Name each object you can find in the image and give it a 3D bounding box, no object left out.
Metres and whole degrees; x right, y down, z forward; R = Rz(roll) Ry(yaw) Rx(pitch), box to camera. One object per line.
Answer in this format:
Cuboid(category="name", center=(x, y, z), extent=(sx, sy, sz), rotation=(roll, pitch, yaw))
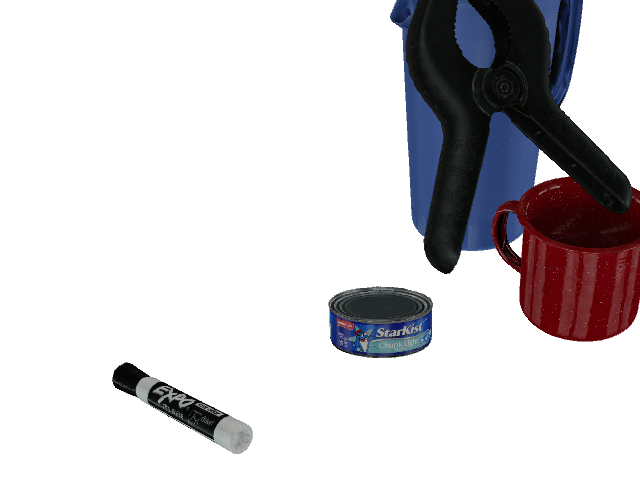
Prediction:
Cuboid(category="tuna can", center=(0.049, 0.067, 0.878), extent=(0.086, 0.034, 0.086), rotation=(-1, 15, 0))
Cuboid(category="marker", center=(-0.090, 0.103, 0.669), extent=(0.121, 0.020, 0.020), rotation=(19, 12, 40))
Cuboid(category="pitcher", center=(0.144, -0.120, 0.932), extent=(0.149, 0.243, 0.145), rotation=(6, 33, 13))
Cuboid(category="clamp", center=(0.084, -0.069, 0.562), extent=(0.120, 0.171, 0.039), rotation=(-27, 2, -19))
Cuboid(category="mug", center=(0.168, 0.010, 0.731), extent=(0.117, 0.081, 0.093), rotation=(22, 42, 32))
